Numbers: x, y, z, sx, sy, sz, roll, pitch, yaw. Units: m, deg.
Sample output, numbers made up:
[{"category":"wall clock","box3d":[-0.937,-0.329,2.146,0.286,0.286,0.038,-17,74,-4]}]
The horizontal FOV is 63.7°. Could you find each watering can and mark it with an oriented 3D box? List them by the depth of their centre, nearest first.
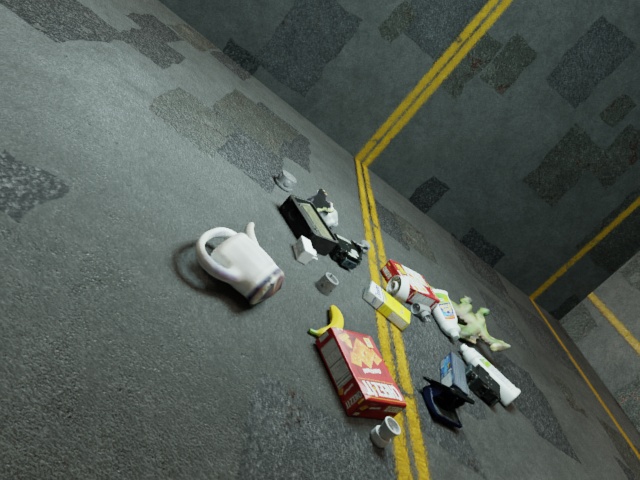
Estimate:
[{"category":"watering can","box3d":[-0.178,0.045,1.294,0.225,0.103,0.351,44,19,5]}]

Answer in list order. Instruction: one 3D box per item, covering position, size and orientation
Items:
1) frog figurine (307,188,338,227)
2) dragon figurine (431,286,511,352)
[{"category":"frog figurine","box3d":[0.006,-0.101,2.005,0.139,0.124,0.156,41,-20,27]},{"category":"dragon figurine","box3d":[0.596,0.335,2.145,0.413,0.120,0.244,30,21,20]}]
